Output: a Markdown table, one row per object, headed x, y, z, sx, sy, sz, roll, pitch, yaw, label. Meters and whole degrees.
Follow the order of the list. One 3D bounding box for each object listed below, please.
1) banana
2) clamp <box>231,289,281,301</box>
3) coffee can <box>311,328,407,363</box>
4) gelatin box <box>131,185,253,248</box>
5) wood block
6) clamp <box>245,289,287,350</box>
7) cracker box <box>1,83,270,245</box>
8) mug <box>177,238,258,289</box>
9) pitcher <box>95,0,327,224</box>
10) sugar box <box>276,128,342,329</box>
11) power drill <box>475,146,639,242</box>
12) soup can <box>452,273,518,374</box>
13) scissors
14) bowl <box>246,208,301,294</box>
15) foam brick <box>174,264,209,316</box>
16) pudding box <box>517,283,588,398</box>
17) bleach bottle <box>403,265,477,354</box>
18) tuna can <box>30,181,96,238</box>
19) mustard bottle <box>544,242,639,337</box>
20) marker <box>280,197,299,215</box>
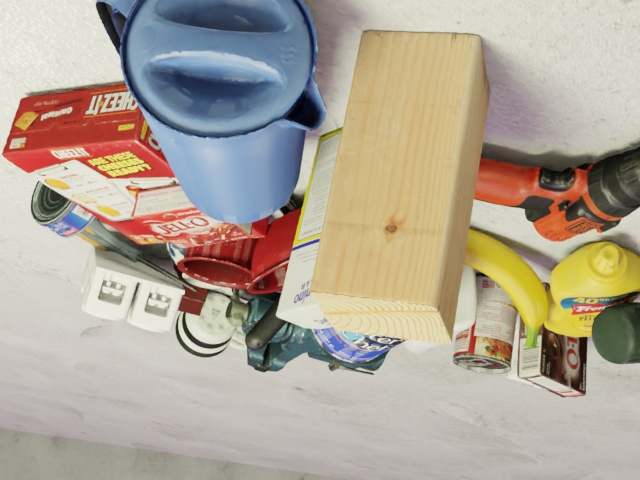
| x | y | z | sx | sy | sz | roll | pitch | yaw | label |
| --- | --- | --- | --- | --- | --- | --- | --- | --- | --- |
| 0.172 | 0.031 | 1.111 | 0.197 | 0.069 | 0.037 | 38 | 167 | -10 | banana |
| -0.022 | 0.101 | 1.470 | 0.210 | 0.036 | 0.164 | 8 | 161 | 13 | clamp |
| 0.061 | 0.059 | 1.084 | 0.102 | 0.103 | 0.141 | 18 | 154 | -18 | coffee can |
| -0.117 | -0.022 | 0.983 | 0.089 | 0.030 | 0.073 | -8 | 153 | 31 | gelatin box |
| 0.062 | -0.040 | 0.777 | 0.091 | 0.206 | 0.090 | 6 | 160 | 17 | wood block |
| -0.023 | 0.056 | 1.211 | 0.172 | 0.120 | 0.039 | -27 | 132 | 24 | clamp |
| -0.167 | -0.069 | 1.029 | 0.164 | 0.072 | 0.213 | -3 | 155 | 30 | cracker box |
| -0.091 | 0.003 | 1.167 | 0.117 | 0.081 | 0.093 | 14 | 160 | -7 | mug |
| -0.078 | -0.103 | 0.821 | 0.145 | 0.149 | 0.243 | -12 | 164 | -4 | pitcher |
| 0.022 | -0.014 | 0.914 | 0.048 | 0.176 | 0.094 | 24 | 157 | -30 | sugar box |
| 0.177 | -0.055 | 0.893 | 0.187 | 0.057 | 0.185 | 16 | 160 | -13 | power drill |
| 0.194 | 0.097 | 1.240 | 0.068 | 0.102 | 0.068 | 10 | 161 | 3 | soup can |
| -0.237 | 0.004 | 1.264 | 0.202 | 0.016 | 0.096 | 21 | 158 | 32 | scissors |
| -0.007 | 0.001 | 1.099 | 0.162 | 0.055 | 0.162 | -19 | 168 | -4 | bowl |
| -0.177 | 0.064 | 1.431 | 0.053 | 0.051 | 0.078 | 15 | 160 | -7 | foam brick |
| 0.271 | 0.117 | 1.237 | 0.089 | 0.113 | 0.039 | 25 | 154 | -36 | pudding box |
| 0.127 | 0.087 | 1.248 | 0.068 | 0.102 | 0.251 | 1 | 161 | -3 | bleach bottle |
| -0.263 | -0.048 | 1.118 | 0.086 | 0.086 | 0.033 | -5 | 153 | 39 | tuna can |
| 0.287 | 0.048 | 1.112 | 0.096 | 0.058 | 0.191 | -4 | 158 | 5 | mustard bottle |
| -0.027 | -0.026 | 1.147 | 0.020 | 0.020 | 0.121 | 4 | 160 | 20 | marker |
